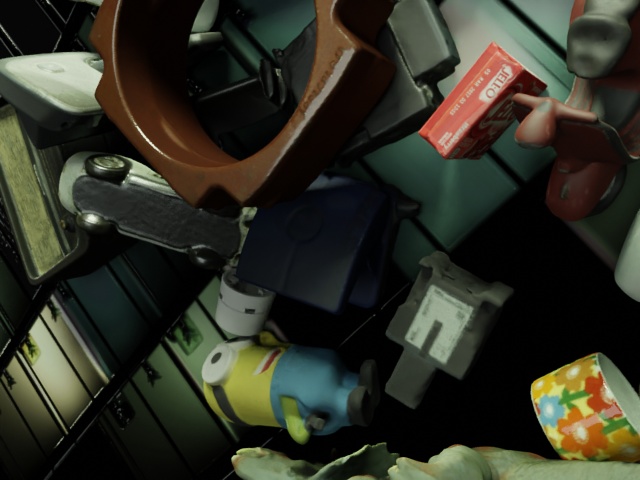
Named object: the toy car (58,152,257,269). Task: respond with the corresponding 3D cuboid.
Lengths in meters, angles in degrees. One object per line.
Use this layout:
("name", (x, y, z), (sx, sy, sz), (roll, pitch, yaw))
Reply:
("toy car", (-0.158, -0.030, 0.535), (0.202, 0.056, 0.073), (17, 111, -3))

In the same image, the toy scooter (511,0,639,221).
("toy scooter", (0.167, -0.097, 0.316), (0.075, 0.135, 0.183), (30, 113, 41))

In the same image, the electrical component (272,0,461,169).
("electrical component", (0.041, -0.135, 0.431), (0.134, 0.058, 0.115), (-27, 86, 31))

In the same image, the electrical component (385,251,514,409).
("electrical component", (0.097, 0.077, 0.437), (0.075, 0.048, 0.119), (26, 111, 24))

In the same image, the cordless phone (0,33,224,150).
("cordless phone", (-0.191, -0.157, 0.512), (0.184, 0.146, 0.088), (-9, 106, 28))

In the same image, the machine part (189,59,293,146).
("machine part", (-0.094, -0.126, 0.507), (0.139, 0.084, 0.039), (-10, 59, 20))

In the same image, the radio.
("radio", (-0.311, -0.073, 0.634), (0.131, 0.073, 0.229), (-22, 87, 31))

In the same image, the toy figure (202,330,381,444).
("toy figure", (-0.033, 0.140, 0.504), (0.180, 0.082, 0.089), (3, 97, 27))

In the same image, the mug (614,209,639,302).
("mug", (0.245, 0.001, 0.328), (0.110, 0.081, 0.107), (33, 123, 12))

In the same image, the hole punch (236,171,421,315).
("hole punch", (-0.001, -0.001, 0.461), (0.142, 0.092, 0.115), (16, 102, 31))

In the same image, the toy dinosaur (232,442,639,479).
("toy dinosaur", (0.090, 0.197, 0.375), (0.405, 0.192, 0.131), (-22, 76, 34))

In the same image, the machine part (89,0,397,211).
("machine part", (-0.060, -0.139, 0.401), (0.201, 0.087, 0.201), (46, 112, 14))
